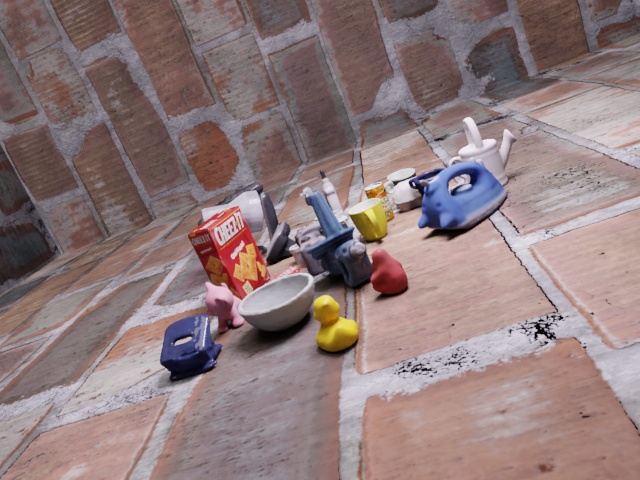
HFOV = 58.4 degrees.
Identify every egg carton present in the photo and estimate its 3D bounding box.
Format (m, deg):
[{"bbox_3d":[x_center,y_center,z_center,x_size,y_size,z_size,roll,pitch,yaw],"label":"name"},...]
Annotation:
[{"bbox_3d":[0.278,-0.137,1.613,0.150,0.069,0.107,-21,16,6],"label":"egg carton"}]

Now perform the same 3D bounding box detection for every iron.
[{"bbox_3d":[0.334,-0.120,1.338,0.259,0.141,0.118,-31,18,-28],"label":"iron"}]

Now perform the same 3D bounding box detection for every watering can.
[{"bbox_3d":[0.421,-0.231,1.494,0.173,0.194,0.100,-26,16,-11],"label":"watering can"}]

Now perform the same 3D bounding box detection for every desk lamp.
[{"bbox_3d":[-0.239,-0.016,1.647,0.203,0.214,0.117,-26,16,-13],"label":"desk lamp"}]

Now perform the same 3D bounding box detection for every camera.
[{"bbox_3d":[0.013,0.005,1.439,0.137,0.101,0.143,-23,15,-2],"label":"camera"}]

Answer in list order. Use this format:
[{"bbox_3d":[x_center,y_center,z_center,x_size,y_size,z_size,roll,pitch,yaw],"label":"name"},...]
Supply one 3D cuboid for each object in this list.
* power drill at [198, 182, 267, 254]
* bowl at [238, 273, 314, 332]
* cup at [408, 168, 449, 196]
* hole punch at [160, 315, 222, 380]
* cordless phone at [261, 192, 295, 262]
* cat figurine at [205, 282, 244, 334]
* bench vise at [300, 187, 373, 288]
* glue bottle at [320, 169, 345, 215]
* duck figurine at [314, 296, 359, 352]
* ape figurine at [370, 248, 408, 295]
[{"bbox_3d":[-0.245,-0.043,1.755,0.230,0.209,0.075,-26,16,-12],"label":"power drill"},{"bbox_3d":[-0.078,0.138,1.168,0.167,0.075,0.167,-21,15,6],"label":"bowl"},{"bbox_3d":[0.293,-0.129,1.517,0.117,0.095,0.092,-7,22,44],"label":"cup"},{"bbox_3d":[-0.260,0.212,1.140,0.108,0.091,0.101,-19,16,12],"label":"hole punch"},{"bbox_3d":[-0.140,-0.040,1.643,0.094,0.185,0.147,-22,16,3],"label":"cordless phone"},{"bbox_3d":[-0.216,0.138,1.277,0.067,0.118,0.128,-20,16,7],"label":"cat figurine"},{"bbox_3d":[0.041,-0.017,1.251,0.122,0.220,0.206,-34,19,-36],"label":"bench vise"},{"bbox_3d":[0.034,-0.133,1.739,0.037,0.173,0.078,-23,16,-2],"label":"glue bottle"},{"bbox_3d":[0.019,0.140,1.003,0.077,0.086,0.104,-25,16,-10],"label":"duck figurine"},{"bbox_3d":[0.129,0.057,1.120,0.078,0.092,0.076,-27,16,-16],"label":"ape figurine"}]
